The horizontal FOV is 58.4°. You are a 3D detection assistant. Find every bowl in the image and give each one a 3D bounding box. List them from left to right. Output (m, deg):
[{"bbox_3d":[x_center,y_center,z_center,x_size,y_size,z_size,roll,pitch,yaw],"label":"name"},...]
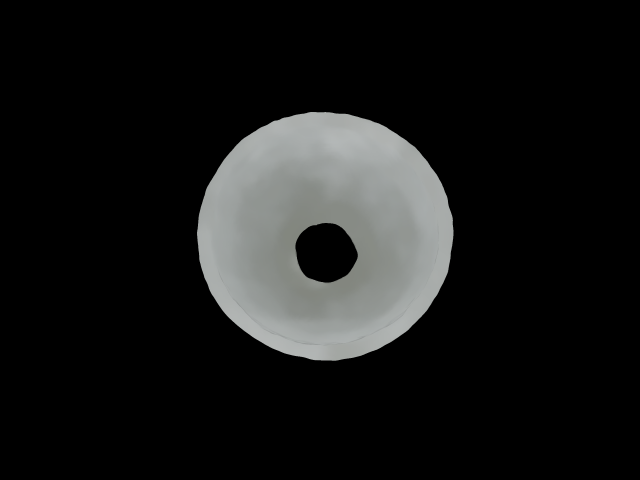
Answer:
[{"bbox_3d":[0.004,0.001,0.400,0.167,0.075,0.167,0,75,0],"label":"bowl"}]
